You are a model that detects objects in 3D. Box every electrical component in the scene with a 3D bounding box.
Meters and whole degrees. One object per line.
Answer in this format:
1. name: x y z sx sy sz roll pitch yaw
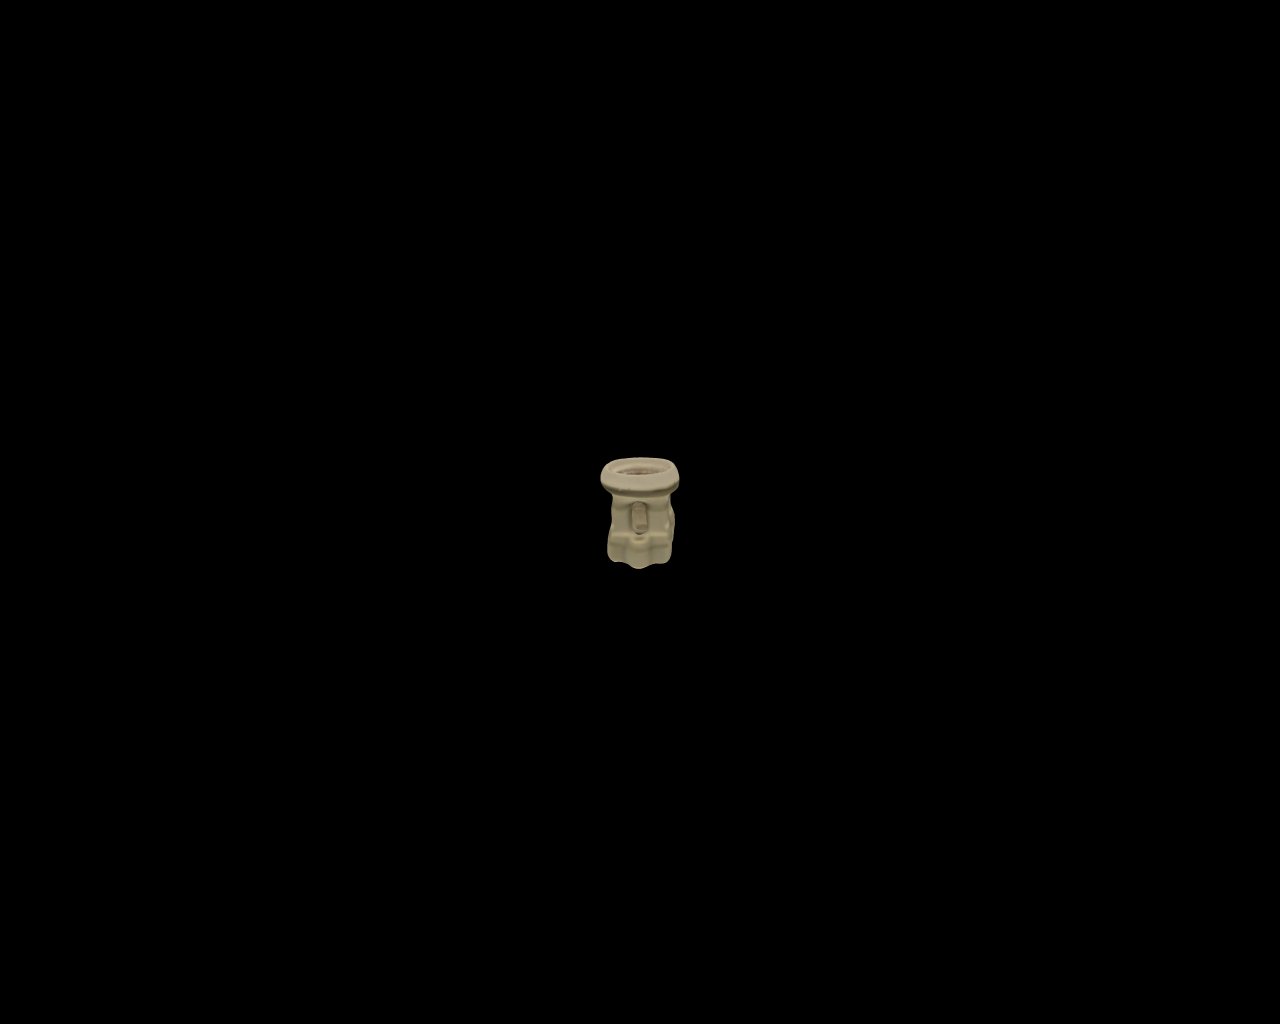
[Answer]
1. electrical component: 0.001 -0.003 0.650 0.048 0.055 0.066 1 20 3
